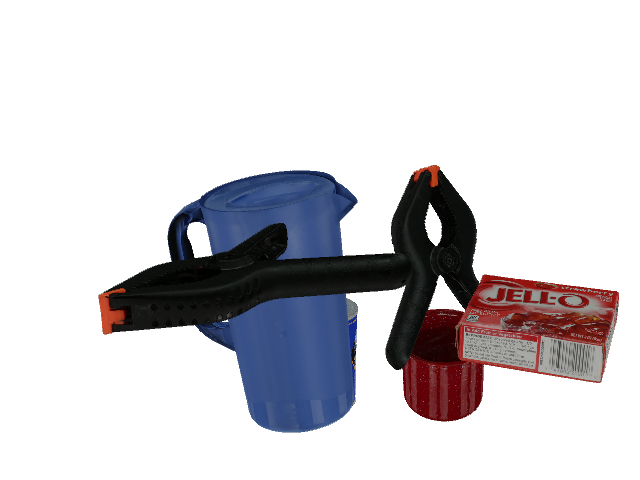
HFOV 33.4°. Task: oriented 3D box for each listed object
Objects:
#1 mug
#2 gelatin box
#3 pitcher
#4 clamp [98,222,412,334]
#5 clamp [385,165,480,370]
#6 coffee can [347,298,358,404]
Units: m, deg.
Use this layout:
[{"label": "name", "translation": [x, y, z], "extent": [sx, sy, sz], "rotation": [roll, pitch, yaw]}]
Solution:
[{"label": "mug", "translation": [0.132, 0.123, 1.095], "extent": [0.093, 0.081, 0.117], "rotation": [19, 39, 31]}, {"label": "gelatin box", "translation": [0.135, 0.052, 0.662], "extent": [0.089, 0.030, 0.073], "rotation": [8, 25, 19]}, {"label": "pitcher", "translation": [-0.045, 0.060, 1.047], "extent": [0.144, 0.243, 0.149], "rotation": [-20, 21, -33]}, {"label": "clamp", "translation": [-0.052, 0.028, 0.746], "extent": [0.209, 0.036, 0.165], "rotation": [-17, 18, -41]}, {"label": "clamp", "translation": [0.092, 0.026, 0.898], "extent": [0.120, 0.171, 0.039], "rotation": [-16, -1, -33]}, {"label": "coffee can", "translation": [0.000, 0.157, 1.489], "extent": [0.103, 0.140, 0.103], "rotation": [1, 17, 0]}]
